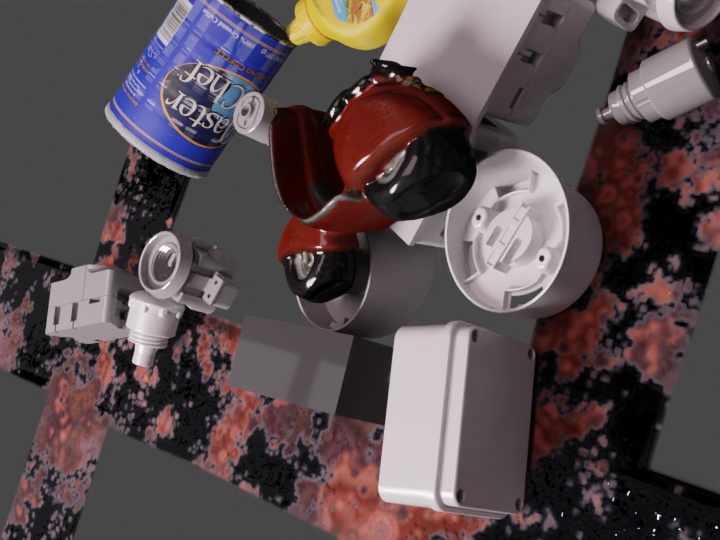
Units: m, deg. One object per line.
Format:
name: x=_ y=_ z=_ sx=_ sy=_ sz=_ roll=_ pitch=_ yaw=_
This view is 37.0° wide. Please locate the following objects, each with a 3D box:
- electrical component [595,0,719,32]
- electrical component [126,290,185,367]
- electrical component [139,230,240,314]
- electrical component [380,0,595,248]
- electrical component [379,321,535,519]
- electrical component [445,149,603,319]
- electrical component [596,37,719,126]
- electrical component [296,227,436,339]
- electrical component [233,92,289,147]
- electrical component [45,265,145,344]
electrical component: x=0.190 y=-0.180 z=0.659 sx=0.057 sy=0.058 sz=0.078 roll=42 pitch=104 yaw=44
electrical component: x=-0.178 y=0.050 z=0.912 sx=0.048 sy=0.048 sz=0.062 roll=19 pitch=96 yaw=43
electrical component: x=-0.145 y=0.000 z=0.890 sx=0.078 sy=0.057 sz=0.058 roll=35 pitch=100 yaw=42
electrical component: x=0.066 y=-0.119 z=0.726 sx=0.105 sy=0.060 sz=0.186 roll=46 pitch=117 yaw=40
electrical component: x=0.062 y=0.093 z=0.666 sx=0.057 sy=0.078 sz=0.113 roll=-5 pitch=73 yaw=43
electrical component: x=0.101 y=-0.019 z=0.678 sx=0.099 sy=0.064 sz=0.099 roll=-15 pitch=66 yaw=37
electrical component: x=0.181 y=-0.109 z=0.654 sx=0.078 sy=0.040 sz=0.040 roll=-25 pitch=61 yaw=33
electrical component: x=0.000 y=0.000 z=0.776 sx=0.099 sy=0.064 sz=0.099 roll=-8 pitch=80 yaw=50
electrical component: x=-0.068 y=-0.116 z=0.856 sx=0.044 sy=0.065 sz=0.044 roll=-14 pitch=68 yaw=38
electrical component: x=-0.234 y=0.030 z=0.963 sx=0.089 sy=0.050 sz=0.055 roll=-11 pitch=69 yaw=38
